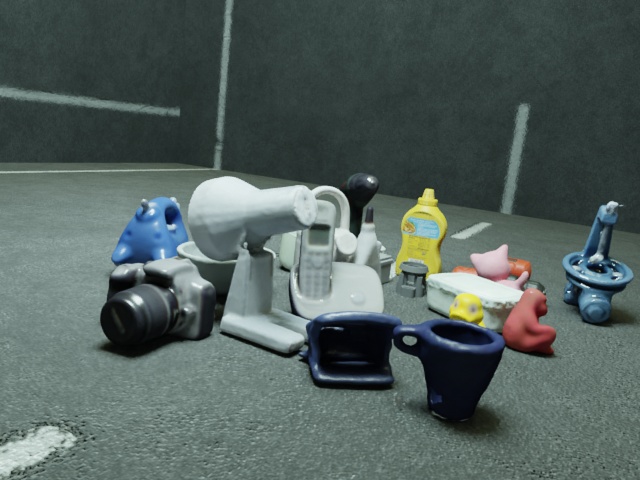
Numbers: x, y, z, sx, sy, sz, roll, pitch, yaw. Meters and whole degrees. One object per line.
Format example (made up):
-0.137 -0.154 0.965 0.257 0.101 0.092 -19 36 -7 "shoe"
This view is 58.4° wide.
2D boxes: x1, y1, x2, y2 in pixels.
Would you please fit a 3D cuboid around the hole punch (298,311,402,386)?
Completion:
0.035 0.118 0.694 0.109 0.091 0.101 4 11 -11 "hole punch"

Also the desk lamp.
-0.083 0.022 0.798 0.202 0.213 0.118 13 13 31 "desk lamp"

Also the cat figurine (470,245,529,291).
0.333 0.069 1.055 0.067 0.118 0.127 1 12 -27 "cat figurine"

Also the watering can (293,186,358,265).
0.011 0.004 1.005 0.172 0.194 0.101 16 14 41 "watering can"

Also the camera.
-0.225 0.076 0.738 0.142 0.101 0.137 10 11 21 "camera"

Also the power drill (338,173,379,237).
0.083 -0.053 1.305 0.076 0.208 0.229 4 11 -11 "power drill"

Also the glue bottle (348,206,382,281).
0.076 0.029 0.965 0.037 0.173 0.078 15 14 39 "glue bottle"

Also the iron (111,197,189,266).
-0.300 -0.020 1.093 0.118 0.141 0.258 6 11 1 "iron"

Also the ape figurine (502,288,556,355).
0.314 0.118 0.854 0.076 0.092 0.078 7 11 2 "ape figurine"

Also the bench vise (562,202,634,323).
0.513 0.029 1.092 0.121 0.220 0.207 6 11 -3 "bench vise"

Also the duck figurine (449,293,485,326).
0.208 0.117 0.813 0.077 0.086 0.105 13 13 33 "duck figurine"

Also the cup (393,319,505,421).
0.133 0.141 0.619 0.117 0.095 0.092 8 11 9 "cup"

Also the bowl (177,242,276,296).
-0.160 0.052 0.974 0.167 0.075 0.167 6 11 -1 "bowl"

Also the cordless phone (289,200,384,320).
0.029 0.035 0.875 0.148 0.185 0.094 3 11 -19 "cordless phone"
